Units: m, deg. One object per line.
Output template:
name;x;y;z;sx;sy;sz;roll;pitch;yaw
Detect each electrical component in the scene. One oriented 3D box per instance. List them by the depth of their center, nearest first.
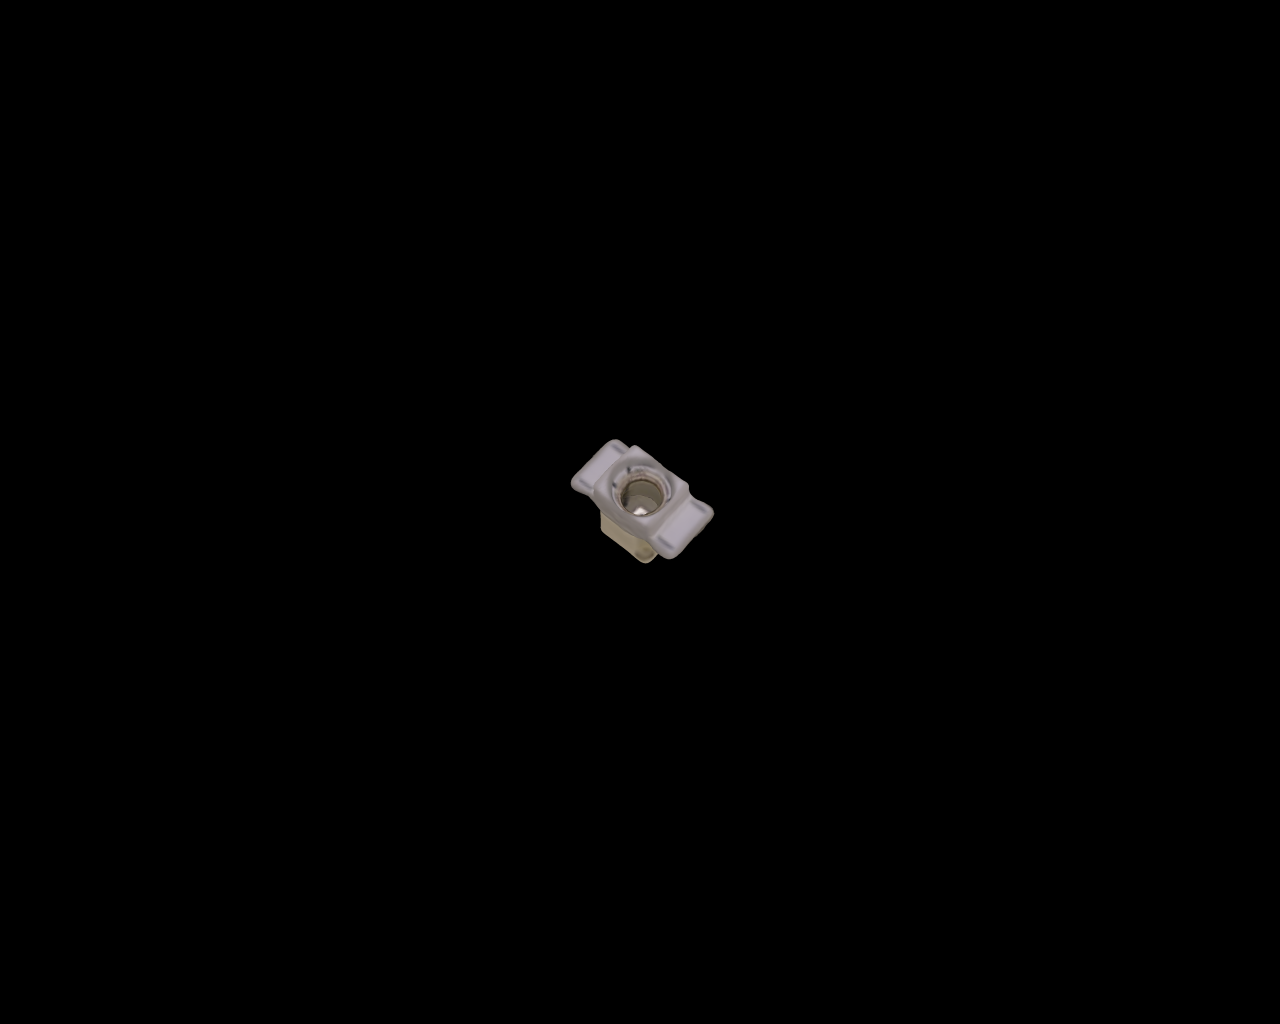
electrical component;0.001;-0.003;0.650;0.081;0.042;0.063;38;-21;18
